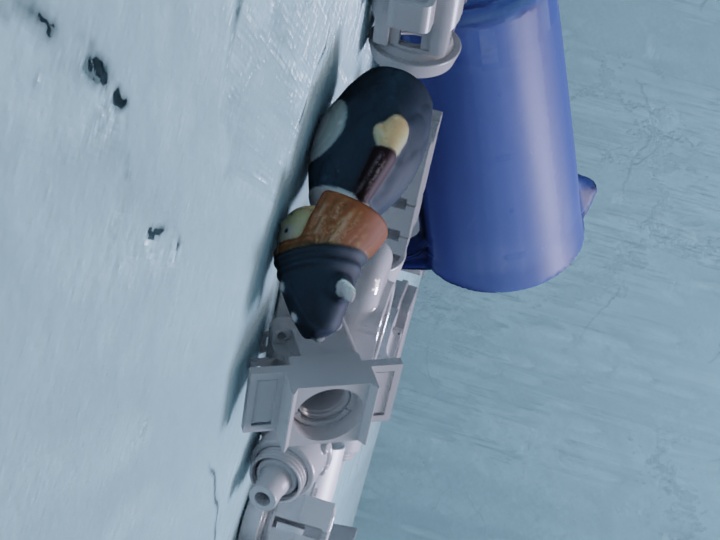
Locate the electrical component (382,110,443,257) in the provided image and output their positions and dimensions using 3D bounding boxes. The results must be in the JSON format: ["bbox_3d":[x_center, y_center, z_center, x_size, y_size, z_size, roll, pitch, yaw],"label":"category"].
[{"bbox_3d":[0.014,-0.062,0.696,0.050,0.056,0.089,-69,172,-49],"label":"electrical component"}]

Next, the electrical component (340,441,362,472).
[{"bbox_3d":[-0.020,0.181,1.122,0.043,0.043,0.062,-50,156,-78],"label":"electrical component"}]

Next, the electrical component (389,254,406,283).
[{"bbox_3d":[0.000,0.000,0.748,0.055,0.055,0.047,-68,176,-50],"label":"electrical component"}]

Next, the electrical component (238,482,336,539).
[{"bbox_3d":[-0.049,0.172,0.717,0.048,0.055,0.066,92,15,-69],"label":"electrical component"}]

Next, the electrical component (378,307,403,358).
[{"bbox_3d":[0.006,0.079,1.029,0.050,0.056,0.089,-59,164,-71],"label":"electrical component"}]

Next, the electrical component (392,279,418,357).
[{"bbox_3d":[0.016,0.067,1.097,0.078,0.057,0.113,-60,165,-70],"label":"electrical component"}]

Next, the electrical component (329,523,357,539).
[{"bbox_3d":[-0.046,0.297,1.074,0.099,0.064,0.099,15,90,-85],"label":"electrical component"}]

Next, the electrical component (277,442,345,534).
[{"bbox_3d":[-0.040,0.170,0.879,0.079,0.043,0.077,-37,142,-82],"label":"electrical component"}]

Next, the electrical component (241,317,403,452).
[{"bbox_3d":[-0.023,0.057,0.566,0.063,0.081,0.042,-113,-152,-48],"label":"electrical component"}]

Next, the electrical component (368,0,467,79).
[{"bbox_3d":[0.035,-0.154,0.649,0.078,0.058,0.057,-69,170,-45],"label":"electrical component"}]

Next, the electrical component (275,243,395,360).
[{"bbox_3d":[-0.015,0.027,0.627,0.053,0.059,0.095,-64,169,-63],"label":"electrical component"}]

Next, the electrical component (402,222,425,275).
[{"bbox_3d":[0.043,-0.051,1.012,0.061,0.061,0.096,73,33,-80],"label":"electrical component"}]

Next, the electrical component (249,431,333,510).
[{"bbox_3d":[-0.047,0.121,0.656,0.062,0.048,0.048,-53,159,-58],"label":"electrical component"}]
